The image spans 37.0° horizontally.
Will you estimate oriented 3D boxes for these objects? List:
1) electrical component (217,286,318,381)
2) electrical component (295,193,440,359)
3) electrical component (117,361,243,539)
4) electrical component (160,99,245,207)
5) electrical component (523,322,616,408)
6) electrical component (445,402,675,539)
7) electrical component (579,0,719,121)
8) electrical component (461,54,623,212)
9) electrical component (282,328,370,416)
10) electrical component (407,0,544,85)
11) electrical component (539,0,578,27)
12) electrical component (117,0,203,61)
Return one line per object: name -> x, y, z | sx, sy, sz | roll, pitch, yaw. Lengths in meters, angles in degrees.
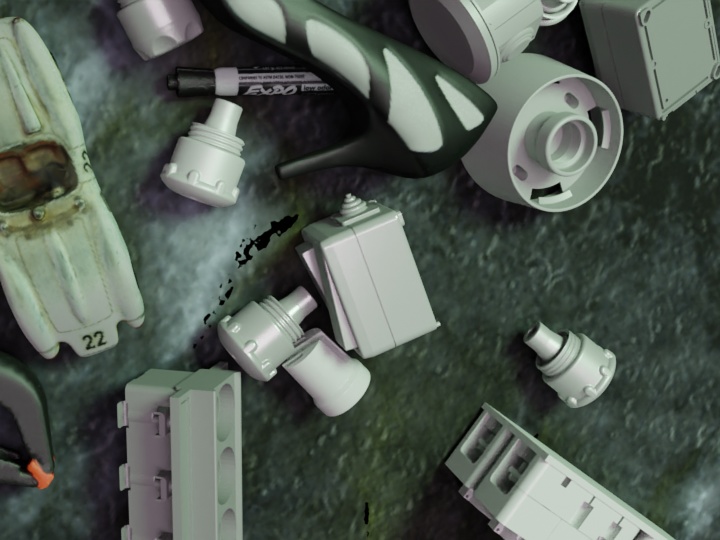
electrical component -> -0.055, 0.036, 0.680 | 0.062, 0.048, 0.048 | -41, 108, -10
electrical component -> 0.000, 0.000, 0.678 | 0.061, 0.062, 0.096 | -23, 106, -10
electrical component -> -0.110, 0.125, 0.668 | 0.063, 0.079, 0.121 | 3, 101, 14
electrical component -> -0.090, -0.072, 0.650 | 0.048, 0.048, 0.062 | 20, 88, -18
electrical component -> 0.141, 0.061, 0.739 | 0.062, 0.048, 0.048 | 38, 89, -12
electrical component -> 0.154, 0.178, 0.733 | 0.186, 0.105, 0.060 | 36, 90, -19
electrical component -> 0.183, -0.155, 0.688 | 0.062, 0.061, 0.096 | -37, 127, -17
electrical component -> 0.120, -0.089, 0.706 | 0.099, 0.064, 0.099 | -10, 112, -24
electrical component -> -0.023, 0.065, 0.695 | 0.040, 0.040, 0.046 | -45, 111, -3
electrical component -> 0.069, -0.159, 0.657 | 0.051, 0.080, 0.080 | -38, 108, -11
electrical component -> 0.117, -0.175, 0.675 | 0.043, 0.062, 0.043 | -3, 102, -15
electrical component -> -0.122, -0.157, 0.624 | 0.043, 0.043, 0.062 | -29, 105, -8
